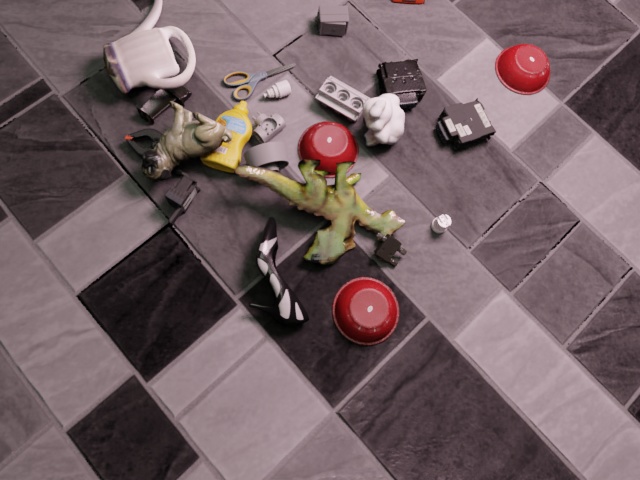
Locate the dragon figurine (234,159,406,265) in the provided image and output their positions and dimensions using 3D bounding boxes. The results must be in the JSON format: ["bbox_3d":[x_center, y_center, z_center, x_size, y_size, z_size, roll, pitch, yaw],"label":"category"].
[{"bbox_3d":[0.004,-0.062,1.235,0.411,0.121,0.244,-2,83,-11],"label":"dragon figurine"}]

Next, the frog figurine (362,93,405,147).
[{"bbox_3d":[0.165,-0.313,1.302,0.123,0.157,0.139,22,74,1],"label":"frog figurine"}]

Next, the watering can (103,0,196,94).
[{"bbox_3d":[-0.459,-0.509,1.352,0.225,0.102,0.354,-22,63,-11],"label":"watering can"}]
